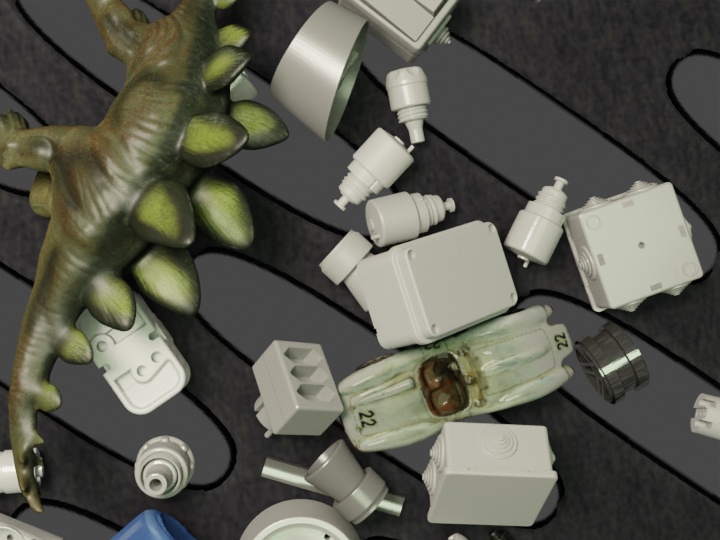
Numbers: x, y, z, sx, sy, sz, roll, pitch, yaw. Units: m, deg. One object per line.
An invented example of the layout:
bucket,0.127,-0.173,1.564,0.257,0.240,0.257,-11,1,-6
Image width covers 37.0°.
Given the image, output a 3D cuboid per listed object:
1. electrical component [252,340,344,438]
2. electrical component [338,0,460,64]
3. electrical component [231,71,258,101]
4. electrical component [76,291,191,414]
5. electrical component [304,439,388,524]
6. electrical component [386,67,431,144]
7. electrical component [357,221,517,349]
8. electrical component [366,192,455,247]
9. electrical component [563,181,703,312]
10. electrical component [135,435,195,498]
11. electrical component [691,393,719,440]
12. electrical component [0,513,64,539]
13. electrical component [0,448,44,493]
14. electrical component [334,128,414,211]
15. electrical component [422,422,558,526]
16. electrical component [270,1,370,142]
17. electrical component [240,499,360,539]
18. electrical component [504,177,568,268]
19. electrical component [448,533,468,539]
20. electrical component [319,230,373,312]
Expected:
electrical component,-0.060,0.106,0.869,0.047,0.076,0.065,8,46,-38
electrical component,0.037,-0.217,0.880,0.096,0.061,0.061,37,87,-3
electrical component,-0.119,-0.136,0.879,0.040,0.040,0.078,44,87,-2
electrical component,-0.181,0.064,0.862,0.054,0.059,0.095,-35,91,-4
electrical component,-0.011,0.171,0.869,0.055,0.045,0.045,45,87,-3
electrical component,0.042,-0.136,0.893,0.035,0.035,0.061,-11,92,-4
electrical component,0.063,0.011,0.853,0.113,0.057,0.078,-18,91,-41
electrical component,0.041,-0.045,0.889,0.078,0.040,0.040,-15,90,-17
electrical component,0.227,-0.020,0.896,0.100,0.048,0.099,-19,90,-4
electrical component,-0.159,0.162,0.859,0.048,0.062,0.048,0,96,-2
electrical component,0.307,0.126,0.904,0.046,0.040,0.040,15,88,2
electrical component,-0.289,0.237,0.859,0.077,0.044,0.079,23,88,-3
electrical component,-0.288,0.162,0.863,0.065,0.044,0.044,-3,89,-9
electrical component,0.009,-0.081,0.887,0.040,0.040,0.078,43,95,-2
electrical component,0.103,0.163,0.862,0.100,0.099,0.048,3,52,-5
electrical component,-0.026,-0.161,0.858,0.064,0.099,0.099,34,87,3
electrical component,-0.048,0.244,0.867,0.108,0.060,0.108,0,89,-4
electrical component,0.151,-0.040,0.895,0.040,0.040,0.078,27,88,-3
electrical component,0.069,0.249,0.885,0.062,0.048,0.048,-29,91,3
electrical component,0.000,0.000,0.882,0.055,0.045,0.045,42,87,-2
